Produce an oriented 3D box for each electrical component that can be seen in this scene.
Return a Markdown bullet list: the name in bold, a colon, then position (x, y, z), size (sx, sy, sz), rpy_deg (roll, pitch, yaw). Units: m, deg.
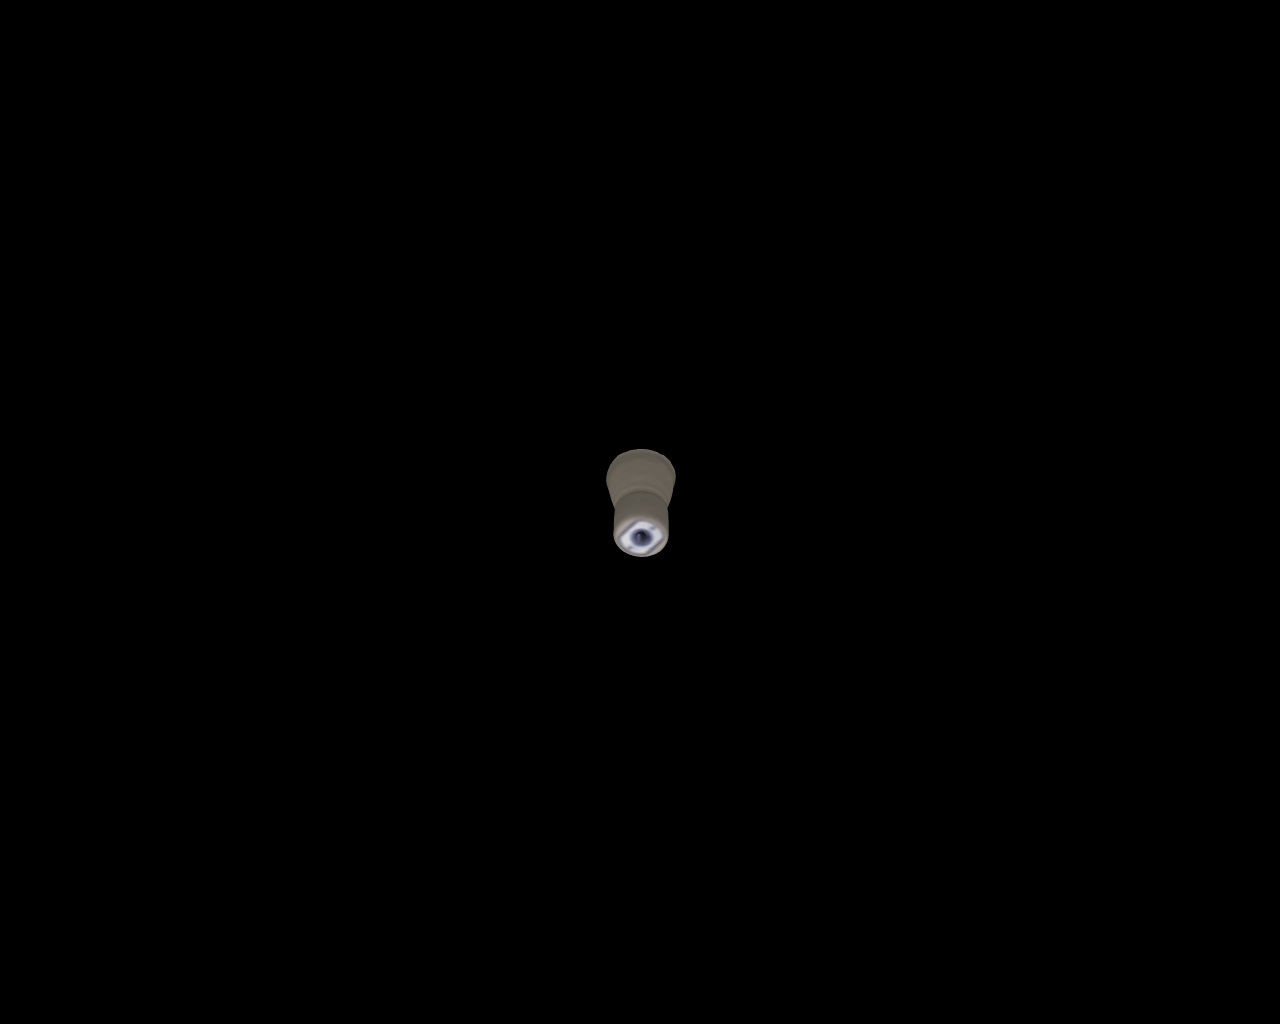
- **electrical component**: position (0.001, -0.003, 0.650), size (0.044, 0.044, 0.065), rpy_deg (0, 38, 0)
